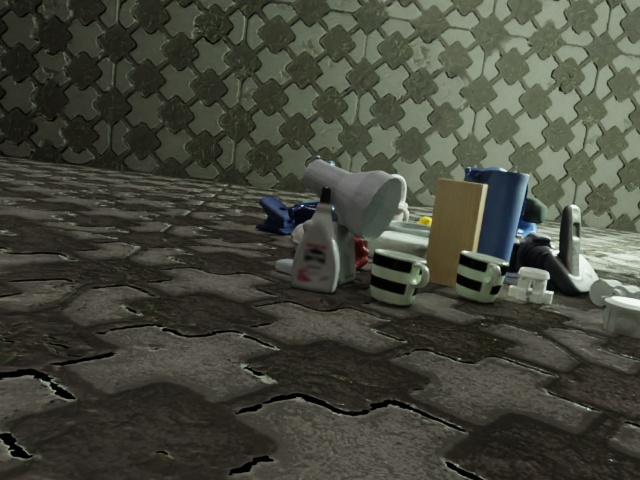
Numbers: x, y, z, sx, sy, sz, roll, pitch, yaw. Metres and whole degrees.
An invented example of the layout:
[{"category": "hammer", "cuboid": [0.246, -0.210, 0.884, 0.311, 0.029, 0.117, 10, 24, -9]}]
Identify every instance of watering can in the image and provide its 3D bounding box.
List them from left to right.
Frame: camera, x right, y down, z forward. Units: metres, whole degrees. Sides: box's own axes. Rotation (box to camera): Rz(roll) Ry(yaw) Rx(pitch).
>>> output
[{"category": "watering can", "cuboid": [0.193, -0.092, 1.632, 0.172, 0.194, 0.101, 14, 11, 37]}]

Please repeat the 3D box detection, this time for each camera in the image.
[{"category": "camera", "cuboid": [0.509, 0.035, 1.373, 0.143, 0.101, 0.137, 7, 8, -1]}]

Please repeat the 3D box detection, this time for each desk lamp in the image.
[{"category": "desk lamp", "cuboid": [0.033, -0.031, 1.024, 0.202, 0.213, 0.118, 12, 10, 32]}]

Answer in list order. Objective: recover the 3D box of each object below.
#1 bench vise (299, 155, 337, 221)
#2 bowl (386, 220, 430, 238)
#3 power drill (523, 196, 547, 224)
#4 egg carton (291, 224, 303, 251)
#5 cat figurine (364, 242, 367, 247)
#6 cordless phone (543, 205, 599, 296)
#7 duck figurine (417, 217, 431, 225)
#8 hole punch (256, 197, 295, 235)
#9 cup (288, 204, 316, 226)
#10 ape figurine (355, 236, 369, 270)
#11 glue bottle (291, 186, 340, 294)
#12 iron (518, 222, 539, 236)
[{"category": "bench vise", "cuboid": [0.038, -0.121, 1.609, 0.207, 0.220, 0.121, 6, 9, -6]}, {"category": "bowl", "cuboid": [0.234, -0.001, 1.470, 0.167, 0.075, 0.167, 7, 8, -1]}, {"category": "power drill", "cuboid": [0.468, -0.045, 1.501, 0.228, 0.208, 0.076, 14, 11, 38]}, {"category": "egg carton", "cuboid": [0.012, 0.005, 1.262, 0.150, 0.069, 0.107, 6, 9, -9]}, {"category": "cat figurine", "cuboid": [0.094, -0.038, 1.453, 0.067, 0.118, 0.127, 4, 9, -22]}, {"category": "cordless phone", "cuboid": [0.541, 0.020, 1.211, 0.093, 0.185, 0.148, 15, 11, 41]}, {"category": "duck figurine", "cuboid": [0.299, -0.022, 1.627, 0.078, 0.086, 0.104, 5, 9, -16]}, {"category": "hole punch", "cuboid": [-0.110, -0.068, 1.569, 0.100, 0.091, 0.109, 10, 9, 21]}, {"category": "cup", "cuboid": [-0.035, -0.038, 1.421, 0.118, 0.095, 0.091, -1, 12, -44]}, {"category": "ape figurine", "cuboid": [0.064, 0.015, 1.162, 0.078, 0.092, 0.076, 6, 9, -10]}, {"category": "glue bottle", "cuboid": [-0.001, -0.002, 0.941, 0.078, 0.173, 0.037, 8, 9, 7]}, {"category": "iron", "cuboid": [0.562, -0.023, 1.663, 0.118, 0.141, 0.259, 13, 10, 36]}]
